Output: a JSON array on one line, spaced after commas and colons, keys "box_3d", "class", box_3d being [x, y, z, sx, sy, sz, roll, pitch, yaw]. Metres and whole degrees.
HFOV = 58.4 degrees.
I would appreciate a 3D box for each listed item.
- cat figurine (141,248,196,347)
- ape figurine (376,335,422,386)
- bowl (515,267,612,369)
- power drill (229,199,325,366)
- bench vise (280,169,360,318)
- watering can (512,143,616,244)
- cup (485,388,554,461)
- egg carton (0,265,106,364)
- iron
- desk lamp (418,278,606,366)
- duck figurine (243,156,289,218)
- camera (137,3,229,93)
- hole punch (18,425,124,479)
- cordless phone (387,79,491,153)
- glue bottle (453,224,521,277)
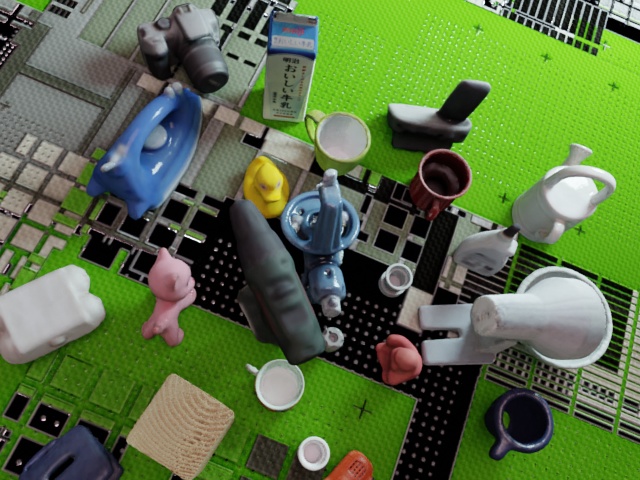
[{"box_3d": [-0.223, 0.083, 0.840, 0.067, 0.117, 0.128, 12, 70, -4], "class": "cat figurine"}, {"box_3d": [0.124, 0.184, 0.873, 0.076, 0.092, 0.078, 27, 69, 1], "class": "ape figurine"}, {"box_3d": [0.382, 0.132, 0.940, 0.167, 0.074, 0.167, 3, 71, -8], "class": "bowl"}, {"box_3d": [-0.071, 0.074, 0.818, 0.076, 0.208, 0.229, -26, 77, -16], "class": "power drill"}, {"box_3d": [0.019, -0.001, 0.852, 0.122, 0.219, 0.207, -22, 76, -15], "class": "bench vise"}, {"box_3d": [0.408, -0.080, 0.954, 0.101, 0.194, 0.173, 2, 71, -8], "class": "watering can"}, {"box_3d": [0.281, 0.283, 0.861, 0.091, 0.095, 0.118, 43, 70, 7], "class": "cup"}, {"box_3d": [-0.396, 0.108, 0.830, 0.150, 0.069, 0.107, -29, 78, -17], "class": "egg carton"}, {"box_3d": [-0.264, -0.169, 0.908, 0.118, 0.141, 0.258, 27, 69, 2], "class": "iron"}, {"box_3d": [0.275, 0.128, 0.851, 0.203, 0.213, 0.118, -1, 71, -9], "class": "desk lamp"}, {"box_3d": [-0.087, -0.097, 0.940, 0.077, 0.086, 0.104, -11, 73, -12], "class": "duck figurine"}, {"box_3d": [-0.226, -0.326, 0.990, 0.143, 0.100, 0.137, -24, 76, -16], "class": "camera"}, {"box_3d": [-0.335, 0.311, 0.757, 0.101, 0.091, 0.109, 44, 71, 8], "class": "hole punch"}, {"box_3d": [0.199, -0.228, 0.978, 0.147, 0.185, 0.094, 4, 70, -7], "class": "cordless phone"}, {"box_3d": [0.277, 0.010, 0.914, 0.078, 0.173, 0.037, 26, 69, 1], "class": "glue bottle"}]
